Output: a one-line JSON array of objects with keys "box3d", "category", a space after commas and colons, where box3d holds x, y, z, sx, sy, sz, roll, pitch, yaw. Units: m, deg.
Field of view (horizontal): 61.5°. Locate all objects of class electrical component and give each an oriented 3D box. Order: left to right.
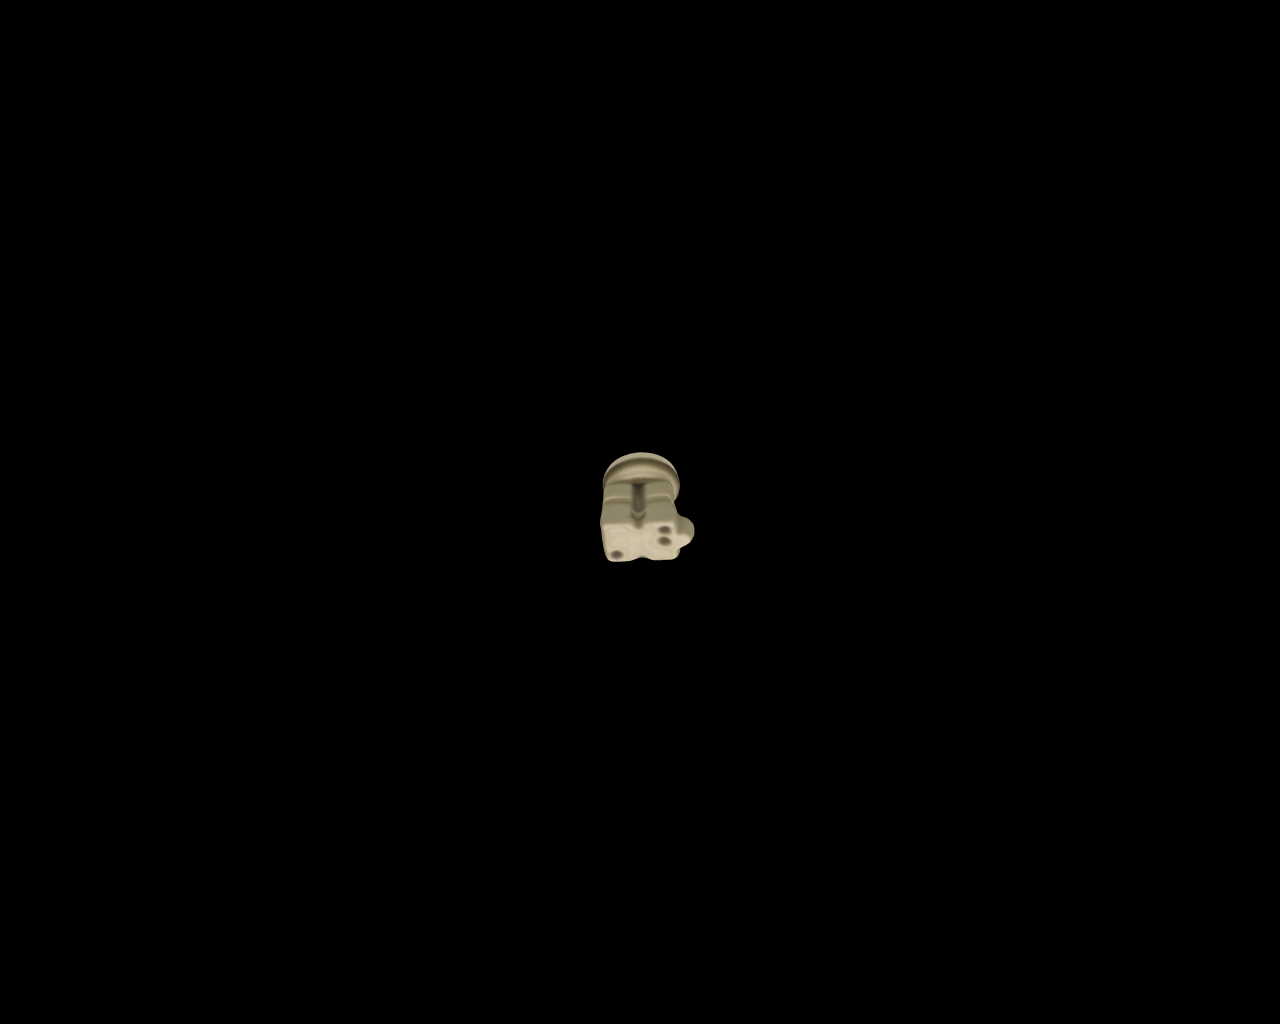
[{"box3d": [0.001, -0.003, 0.650, 0.066, 0.055, 0.048, -2, -43, 2], "category": "electrical component"}]
